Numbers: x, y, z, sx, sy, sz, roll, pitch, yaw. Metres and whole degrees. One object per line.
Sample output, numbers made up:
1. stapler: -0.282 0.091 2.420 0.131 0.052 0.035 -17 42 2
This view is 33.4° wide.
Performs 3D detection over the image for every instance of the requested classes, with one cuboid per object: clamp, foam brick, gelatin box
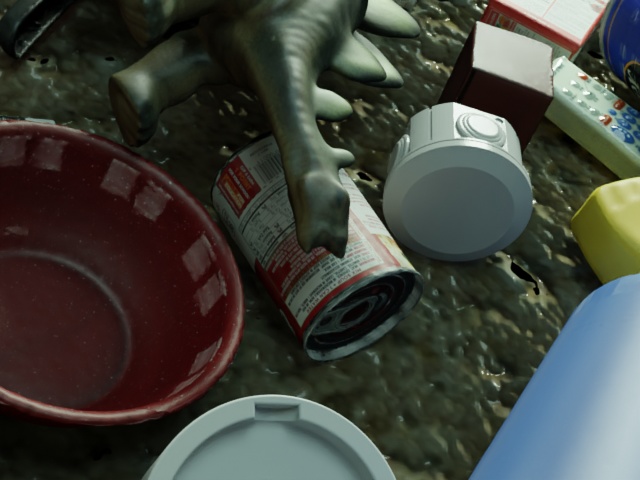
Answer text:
1. clamp: -0.128 -0.164 0.654 0.120 0.039 0.171 8 48 -16
2. foam brick: 0.103 -0.082 0.645 0.051 0.078 0.053 17 46 -5
3. gelatin box: 0.166 -0.167 0.780 0.073 0.030 0.089 31 46 9

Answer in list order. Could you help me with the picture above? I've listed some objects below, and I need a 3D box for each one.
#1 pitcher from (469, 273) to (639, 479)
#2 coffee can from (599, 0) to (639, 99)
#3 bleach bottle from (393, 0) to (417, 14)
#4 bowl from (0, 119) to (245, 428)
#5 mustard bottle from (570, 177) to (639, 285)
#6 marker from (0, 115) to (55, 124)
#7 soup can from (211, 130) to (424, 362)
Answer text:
1. pitcher: 0.127 0.123 0.439 0.145 0.149 0.242 28 37 13
2. coffee can: 0.259 -0.116 0.696 0.102 0.103 0.140 5 32 -18
3. bleach bottle: -0.041 -0.228 0.731 0.251 0.068 0.102 27 46 0
4. bowl: -0.116 0.024 0.468 0.162 0.055 0.162 20 42 -19
5. mustard bottle: 0.216 0.052 0.585 0.096 0.058 0.192 3 50 -27
6. marker: -0.198 -0.058 0.545 0.121 0.020 0.020 5 49 -18
7. soup can: -0.004 0.001 0.536 0.068 0.069 0.102 -16 57 -32
